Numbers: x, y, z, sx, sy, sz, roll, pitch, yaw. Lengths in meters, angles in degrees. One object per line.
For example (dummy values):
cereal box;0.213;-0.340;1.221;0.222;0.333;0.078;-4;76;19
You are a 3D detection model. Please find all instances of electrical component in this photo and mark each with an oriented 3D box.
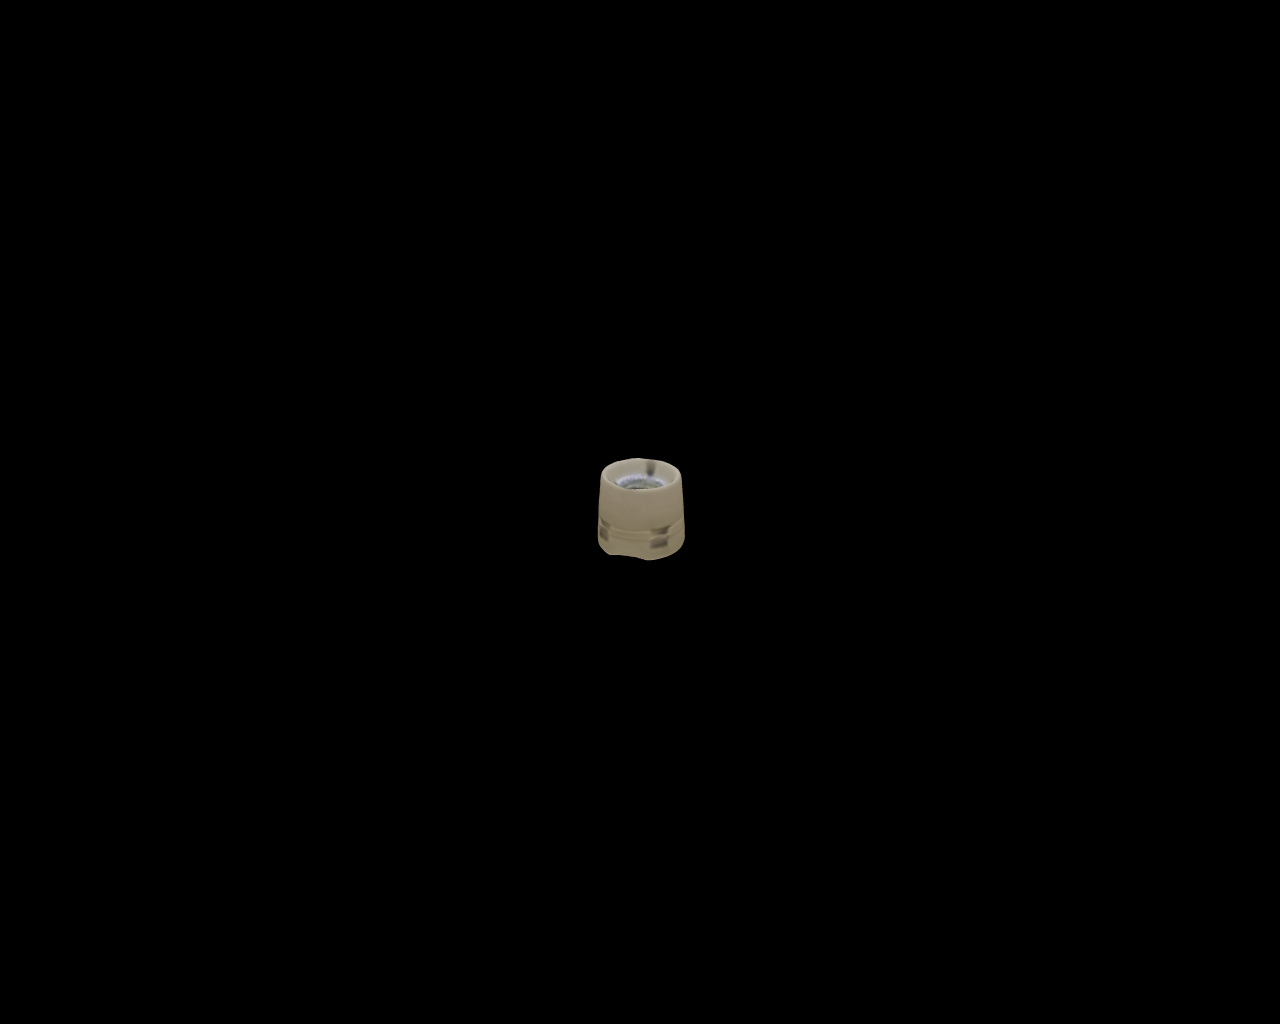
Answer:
electrical component;0.001;-0.003;0.650;0.055;0.047;0.055;0;27;0
